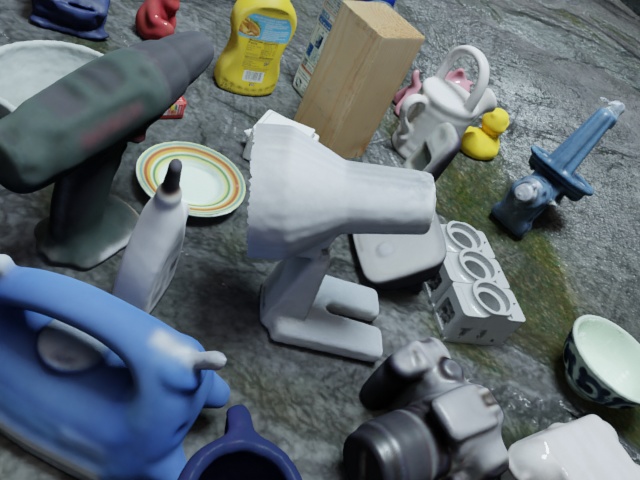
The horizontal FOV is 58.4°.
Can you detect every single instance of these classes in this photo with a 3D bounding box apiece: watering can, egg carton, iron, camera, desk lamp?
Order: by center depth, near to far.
[{"bbox_3d":[-0.189,0.075,0.426,0.258,0.141,0.119,27,40,-2],"label":"iron"},{"bbox_3d":[0.087,0.166,0.521,0.137,0.100,0.143,-7,52,-35],"label":"camera"},{"bbox_3d":[0.005,0.002,0.557,0.203,0.213,0.118,15,42,-15],"label":"desk lamp"},{"bbox_3d":[0.254,0.237,0.568,0.151,0.069,0.107,-6,51,-34],"label":"egg carton"},{"bbox_3d":[0.205,-0.218,0.913,0.100,0.194,0.173,44,43,17],"label":"watering can"}]

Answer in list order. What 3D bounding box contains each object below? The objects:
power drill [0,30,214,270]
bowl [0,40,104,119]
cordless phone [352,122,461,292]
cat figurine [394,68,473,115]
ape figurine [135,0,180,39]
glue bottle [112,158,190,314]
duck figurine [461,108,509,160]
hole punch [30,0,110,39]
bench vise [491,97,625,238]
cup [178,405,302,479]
[{"bbox_3d":[-0.197,-0.080,0.530,0.075,0.208,0.230,35,41,8],"label":"power drill"},{"bbox_3d":[-0.291,-0.152,0.654,0.168,0.074,0.167,16,42,-15],"label":"bowl"},{"bbox_3d":[0.115,-0.038,0.683,0.094,0.185,0.147,8,44,-22],"label":"cordless phone"},{"bbox_3d":[0.211,-0.266,1.025,0.128,0.117,0.067,13,43,-17],"label":"cat figurine"},{"bbox_3d":[-0.239,-0.350,0.875,0.076,0.092,0.078,26,40,-4],"label":"ape figurine"},{"bbox_3d":[-0.144,-0.005,0.510,0.037,0.173,0.078,27,40,-2],"label":"glue bottle"},{"bbox_3d":[0.300,-0.198,1.030,0.105,0.086,0.077,-17,58,-40],"label":"duck figurine"},{"bbox_3d":[-0.350,-0.354,0.816,0.109,0.091,0.101,9,44,-22],"label":"hole punch"},{"bbox_3d":[0.376,-0.105,0.874,0.121,0.219,0.208,34,41,6],"label":"bench vise"},{"bbox_3d":[-0.067,0.190,0.413,0.092,0.095,0.117,9,44,-22],"label":"cup"}]
